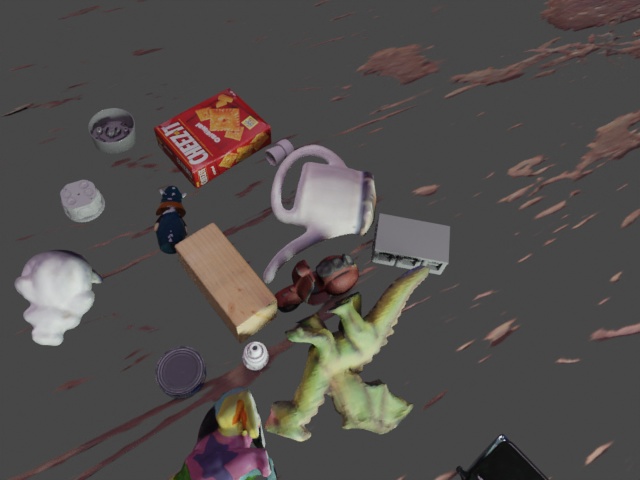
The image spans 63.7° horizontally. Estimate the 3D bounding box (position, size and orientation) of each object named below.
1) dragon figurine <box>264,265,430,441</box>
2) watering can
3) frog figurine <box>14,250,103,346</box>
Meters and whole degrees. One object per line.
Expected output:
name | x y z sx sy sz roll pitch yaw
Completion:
dragon figurine | 0.079 0.222 0.935 0.413 0.120 0.245 -22 80 -16
watering can | 0.003 -0.054 1.077 0.224 0.102 0.355 9 60 0
frog figurine | -0.484 0.101 0.931 0.137 0.120 0.163 24 46 -13
